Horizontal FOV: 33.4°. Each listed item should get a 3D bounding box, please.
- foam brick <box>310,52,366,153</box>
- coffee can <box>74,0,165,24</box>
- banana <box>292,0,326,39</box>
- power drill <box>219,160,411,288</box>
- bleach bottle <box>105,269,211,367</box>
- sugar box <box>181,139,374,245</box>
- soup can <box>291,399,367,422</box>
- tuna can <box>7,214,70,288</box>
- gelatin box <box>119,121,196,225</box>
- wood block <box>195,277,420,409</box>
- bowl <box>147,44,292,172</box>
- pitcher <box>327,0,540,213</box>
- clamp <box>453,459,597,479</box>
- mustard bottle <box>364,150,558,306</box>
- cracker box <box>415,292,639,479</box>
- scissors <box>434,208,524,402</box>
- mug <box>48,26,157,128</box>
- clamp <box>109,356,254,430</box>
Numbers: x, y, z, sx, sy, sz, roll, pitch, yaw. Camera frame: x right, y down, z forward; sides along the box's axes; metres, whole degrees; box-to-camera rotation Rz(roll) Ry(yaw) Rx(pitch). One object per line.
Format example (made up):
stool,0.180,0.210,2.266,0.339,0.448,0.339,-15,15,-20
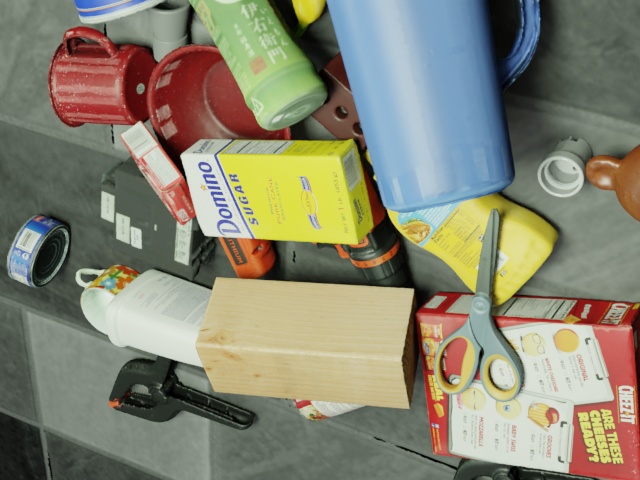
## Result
foam brick,0.029,-0.128,0.990,0.078,0.051,0.053,41,132,-1
coffee can,-0.197,-0.283,0.978,0.103,0.102,0.140,-2,120,31
banana,-0.039,-0.270,0.940,0.070,0.037,0.198,-9,117,34
power drill,-0.007,0.001,1.102,0.188,0.057,0.184,-5,122,31
bleach bottle,-0.112,0.108,1.194,0.251,0.102,0.068,17,131,26
sugar box,-0.042,-0.047,1.015,0.176,0.048,0.093,1,119,28
soup can,0.023,0.157,1.184,0.102,0.068,0.068,-25,107,39
tuna can,-0.336,0.014,1.279,0.034,0.086,0.086,23,130,12
gelatin box,-0.161,-0.066,1.078,0.089,0.030,0.073,51,172,26
wood block,-0.008,0.103,1.077,0.206,0.090,0.090,2,140,14
bowl,-0.089,-0.128,1.057,0.162,0.055,0.162,15,128,20
pitcher,0.089,-0.152,0.844,0.149,0.144,0.243,-10,95,35
clamp,0.216,0.260,1.165,0.120,0.039,0.172,48,130,0
mustard bottle,0.121,-0.028,1.003,0.191,0.058,0.096,38,130,1
cracker box,0.211,0.139,1.049,0.214,0.072,0.164,1,111,29
scissors,0.165,0.073,0.989,0.096,0.016,0.202,28,123,13
mug,-0.219,-0.167,1.078,0.082,0.093,0.117,6,138,21
clamp,-0.197,0.177,1.346,0.210,0.036,0.164,-10,116,36
